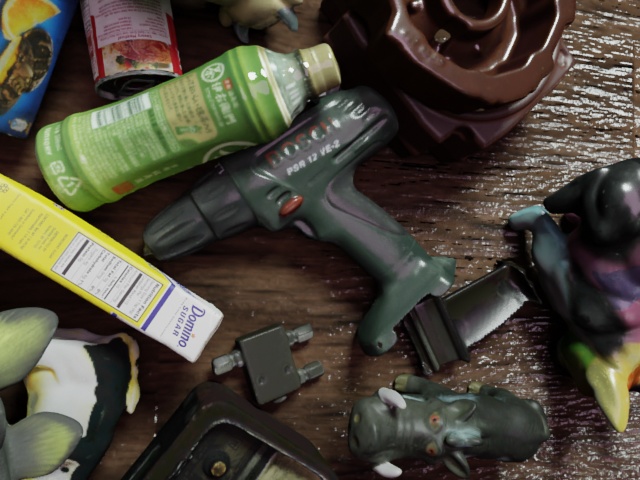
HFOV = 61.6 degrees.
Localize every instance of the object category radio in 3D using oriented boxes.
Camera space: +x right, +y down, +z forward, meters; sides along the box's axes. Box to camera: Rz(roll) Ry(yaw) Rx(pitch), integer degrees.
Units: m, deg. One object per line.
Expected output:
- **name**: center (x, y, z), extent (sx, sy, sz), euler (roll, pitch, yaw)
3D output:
- **radio**: center (-0.106, 0.233, 0.414), extent (0.131, 0.073, 0.229), euler (41, 77, -11)

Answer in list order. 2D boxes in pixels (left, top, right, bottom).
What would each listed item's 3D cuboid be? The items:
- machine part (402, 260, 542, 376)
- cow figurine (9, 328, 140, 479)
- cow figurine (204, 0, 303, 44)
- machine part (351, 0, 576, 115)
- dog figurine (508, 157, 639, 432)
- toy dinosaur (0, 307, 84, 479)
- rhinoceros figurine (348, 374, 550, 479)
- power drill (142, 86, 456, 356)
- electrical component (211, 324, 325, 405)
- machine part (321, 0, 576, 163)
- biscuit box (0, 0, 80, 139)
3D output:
- **machine part**: center (0.143, 0.065, 0.513), extent (0.139, 0.039, 0.084), euler (-25, 89, -14)
- **cow figurine**: center (-0.191, 0.149, 0.399), extent (0.098, 0.068, 0.167), euler (10, 86, -21)
- **cow figurine**: center (-0.080, -0.213, 0.398), extent (0.195, 0.086, 0.127), euler (-38, 122, -56)
- **machine part**: center (0.112, -0.187, 0.417), extent (0.179, 0.056, 0.179), euler (0, 89, -17)
- **dog figurine**: center (0.276, 0.054, 0.486), extent (0.108, 0.191, 0.219), euler (-9, 75, -23)
- **toy dinosaur**: center (-0.274, 0.082, 0.313), extent (0.471, 0.105, 0.198), euler (39, 94, 0)
- **rhinoceros figurine**: center (0.108, 0.163, 0.461), extent (0.190, 0.112, 0.073), euler (10, 87, -24)
- **power drill**: center (-0.001, -0.001, 0.457), extent (0.232, 0.086, 0.207), euler (-42, 92, -6)
- **electrical component**: center (-0.044, 0.108, 0.462), extent (0.094, 0.021, 0.063), euler (-16, 92, -24)
- **machine part**: center (0.118, -0.190, 0.492), extent (0.201, 0.087, 0.201), euler (-42, 99, -12)
- **biscuit box**: center (-0.212, -0.176, 0.372), extent (0.063, 0.059, 0.202), euler (27, 98, 17)
